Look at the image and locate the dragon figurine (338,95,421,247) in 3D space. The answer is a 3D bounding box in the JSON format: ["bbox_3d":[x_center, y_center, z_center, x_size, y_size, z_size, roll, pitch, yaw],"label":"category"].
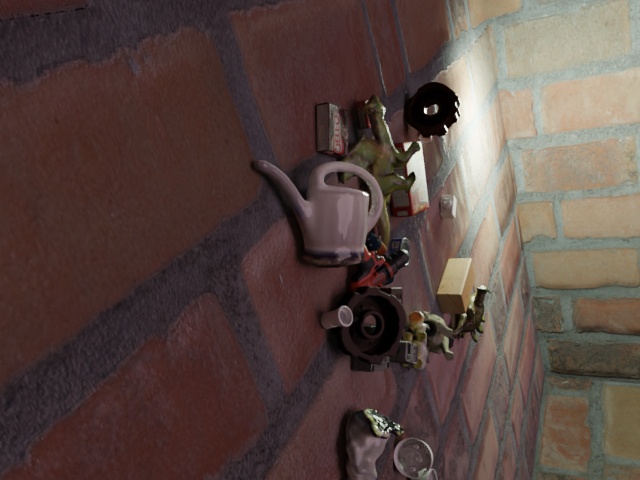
[{"bbox_3d":[0.128,-0.166,1.315,0.242,0.122,0.412,14,85,-40],"label":"dragon figurine"}]

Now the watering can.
[{"bbox_3d":[0.003,-0.053,1.060,0.348,0.104,0.224,2,92,-40],"label":"watering can"}]

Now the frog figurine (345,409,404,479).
[{"bbox_3d":[0.098,0.473,1.171,0.158,0.124,0.137,-58,159,9],"label":"frog figurine"}]
